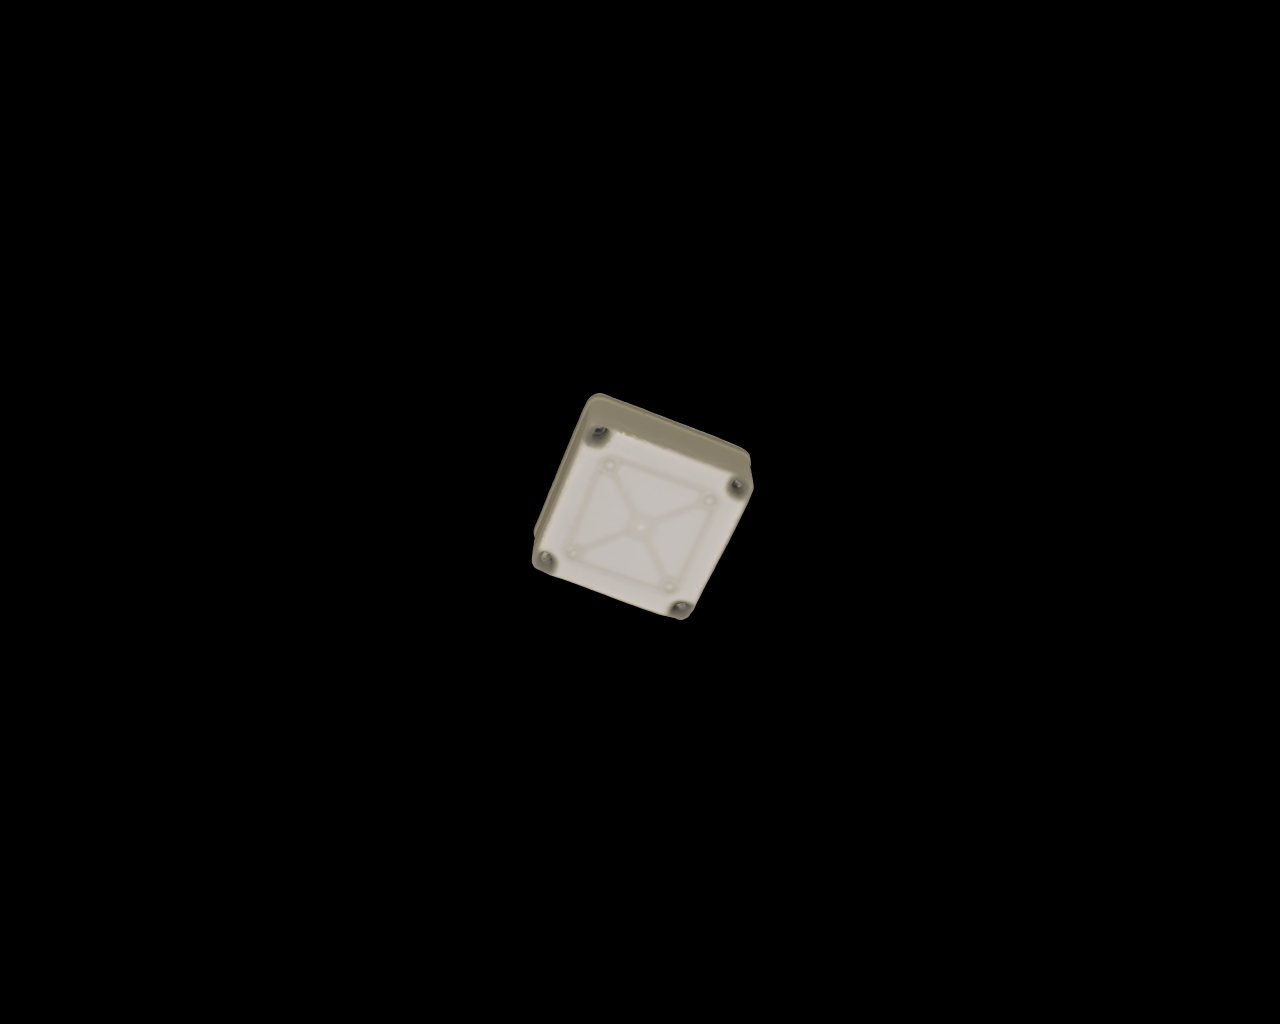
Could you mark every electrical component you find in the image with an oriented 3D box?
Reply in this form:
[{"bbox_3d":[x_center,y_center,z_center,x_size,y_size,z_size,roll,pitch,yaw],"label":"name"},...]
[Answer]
[{"bbox_3d":[0.001,-0.003,0.650,0.109,0.108,0.056,20,24,-9],"label":"electrical component"}]
